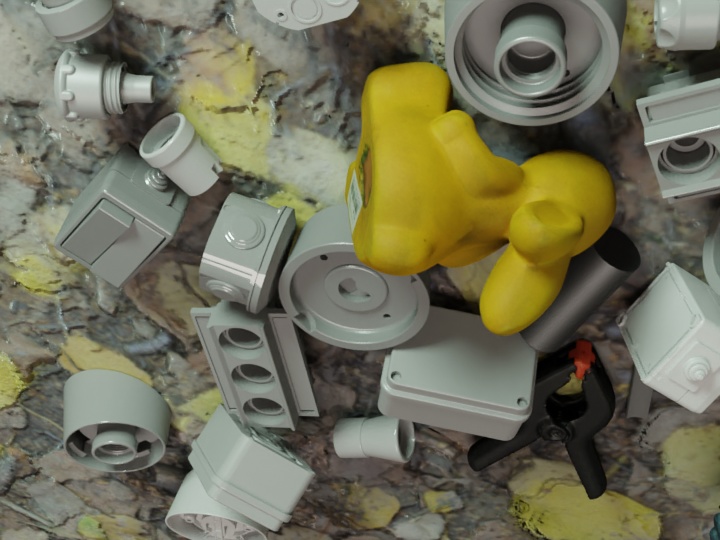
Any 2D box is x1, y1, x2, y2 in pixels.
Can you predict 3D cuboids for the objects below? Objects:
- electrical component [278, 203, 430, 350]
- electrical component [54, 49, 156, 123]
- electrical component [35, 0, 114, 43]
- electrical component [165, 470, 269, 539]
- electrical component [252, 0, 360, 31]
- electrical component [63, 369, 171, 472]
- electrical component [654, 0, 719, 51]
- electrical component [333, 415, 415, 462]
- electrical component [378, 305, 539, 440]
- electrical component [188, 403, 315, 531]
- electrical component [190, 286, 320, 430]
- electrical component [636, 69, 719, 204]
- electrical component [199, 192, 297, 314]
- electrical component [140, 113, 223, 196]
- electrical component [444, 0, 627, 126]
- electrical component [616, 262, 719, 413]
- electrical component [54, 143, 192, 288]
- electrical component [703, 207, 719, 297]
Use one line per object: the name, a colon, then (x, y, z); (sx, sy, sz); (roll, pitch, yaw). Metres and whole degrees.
electrical component: (0.000, 0.000, 0.777); (0.108, 0.060, 0.108); (6, 135, 6)
electrical component: (-0.167, -0.120, 0.707); (0.062, 0.048, 0.048); (3, 135, 0)
electrical component: (-0.181, -0.173, 0.656); (0.045, 0.045, 0.055); (-8, 132, 19)
electrical component: (-0.134, 0.235, 1.036); (0.099, 0.064, 0.099); (6, 135, 6)
electrical component: (-0.030, -0.181, 0.611); (0.080, 0.051, 0.080); (6, 135, 6)
electrical component: (-0.222, 0.139, 0.978); (0.099, 0.064, 0.099); (-3, 141, -2)
electrical component: (0.198, -0.145, 0.602); (0.062, 0.043, 0.043); (1, 134, 10)
electrical component: (0.010, 0.145, 0.933); (0.065, 0.044, 0.044); (-5, 133, 24)
electrical component: (0.075, 0.076, 0.817); (0.113, 0.078, 0.057); (12, 149, 1)
electrical component: (-0.096, 0.168, 0.923); (0.078, 0.113, 0.057); (33, 87, -20)
electrical component: (-0.078, 0.065, 0.856); (0.079, 0.063, 0.121); (0, 134, 13)
electrical component: (0.233, -0.091, 0.634); (0.121, 0.063, 0.078); (-12, 130, 23)
electrical component: (-0.080, -0.013, 0.769); (0.051, 0.080, 0.080); (20, 135, 1)
electrical component: (-0.122, -0.079, 0.742); (0.040, 0.040, 0.046); (-21, 132, 29)
electrical component: (0.100, -0.133, 0.623); (0.108, 0.060, 0.108); (6, 135, 6)
electrical component: (0.229, 0.052, 0.745); (0.061, 0.096, 0.061); (30, 114, -16)
electrical component: (-0.168, -0.039, 0.775); (0.062, 0.061, 0.096); (34, 131, -21)
electrical component: (0.278, -0.014, 0.673); (0.060, 0.108, 0.108); (29, 133, -24)
